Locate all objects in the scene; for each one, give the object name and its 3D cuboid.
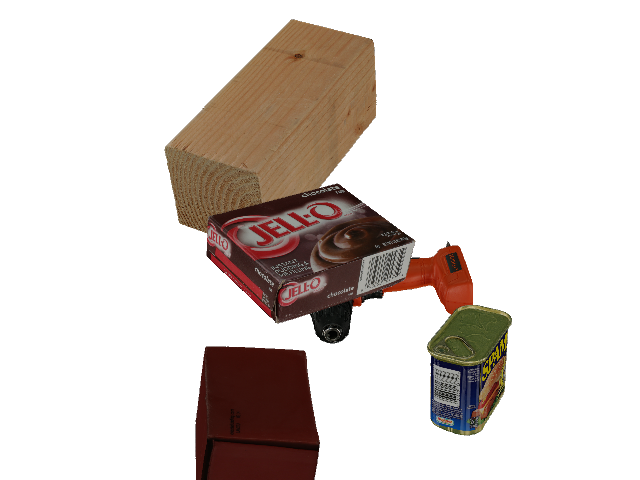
[{"bbox_3d":[-0.036,-0.096,0.932,0.091,0.090,0.205,19,48,22],"label":"wood block"},{"bbox_3d":[-0.032,0.093,0.511,0.053,0.051,0.078,5,26,-8],"label":"foam brick"},{"bbox_3d":[0.141,0.123,1.011,0.058,0.084,0.101,11,29,26],"label":"can of meat"},{"bbox_3d":[0.078,0.057,1.230,0.187,0.057,0.184,-1,28,-1],"label":"power drill"},{"bbox_3d":[-0.008,0.006,0.722,0.113,0.039,0.090,-14,38,-34],"label":"pudding box"}]
